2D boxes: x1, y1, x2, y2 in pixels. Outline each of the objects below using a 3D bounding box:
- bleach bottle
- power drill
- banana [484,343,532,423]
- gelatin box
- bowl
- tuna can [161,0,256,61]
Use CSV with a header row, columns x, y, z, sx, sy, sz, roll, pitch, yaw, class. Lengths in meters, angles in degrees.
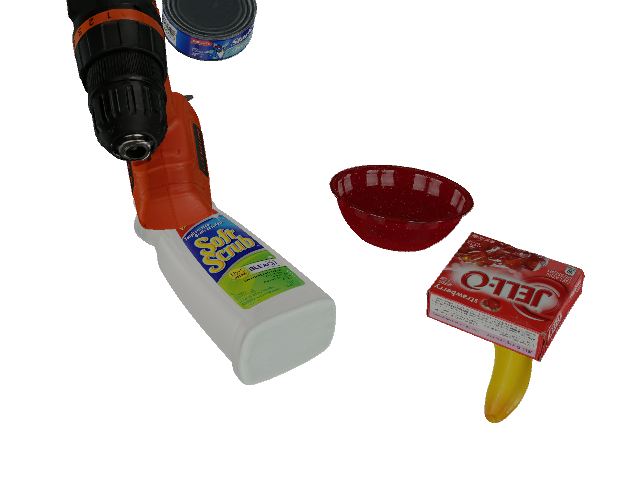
x,y,z,sx,sy,sz,roll,pitch,yaw,class
-0.098,0.022,0.945,0.102,0.068,0.251,-20,42,-33,bleach bottle
-0.111,-0.087,0.675,0.057,0.184,0.187,-10,-32,-3,power drill
0.183,0.113,1.093,0.070,0.037,0.198,-28,28,10,banana
0.130,0.037,0.750,0.089,0.030,0.073,20,46,24,gelatin box
0.087,-0.031,1.198,0.162,0.055,0.162,6,25,-3,bowl
-0.103,-0.206,0.977,0.086,0.086,0.034,0,-32,-11,tuna can
